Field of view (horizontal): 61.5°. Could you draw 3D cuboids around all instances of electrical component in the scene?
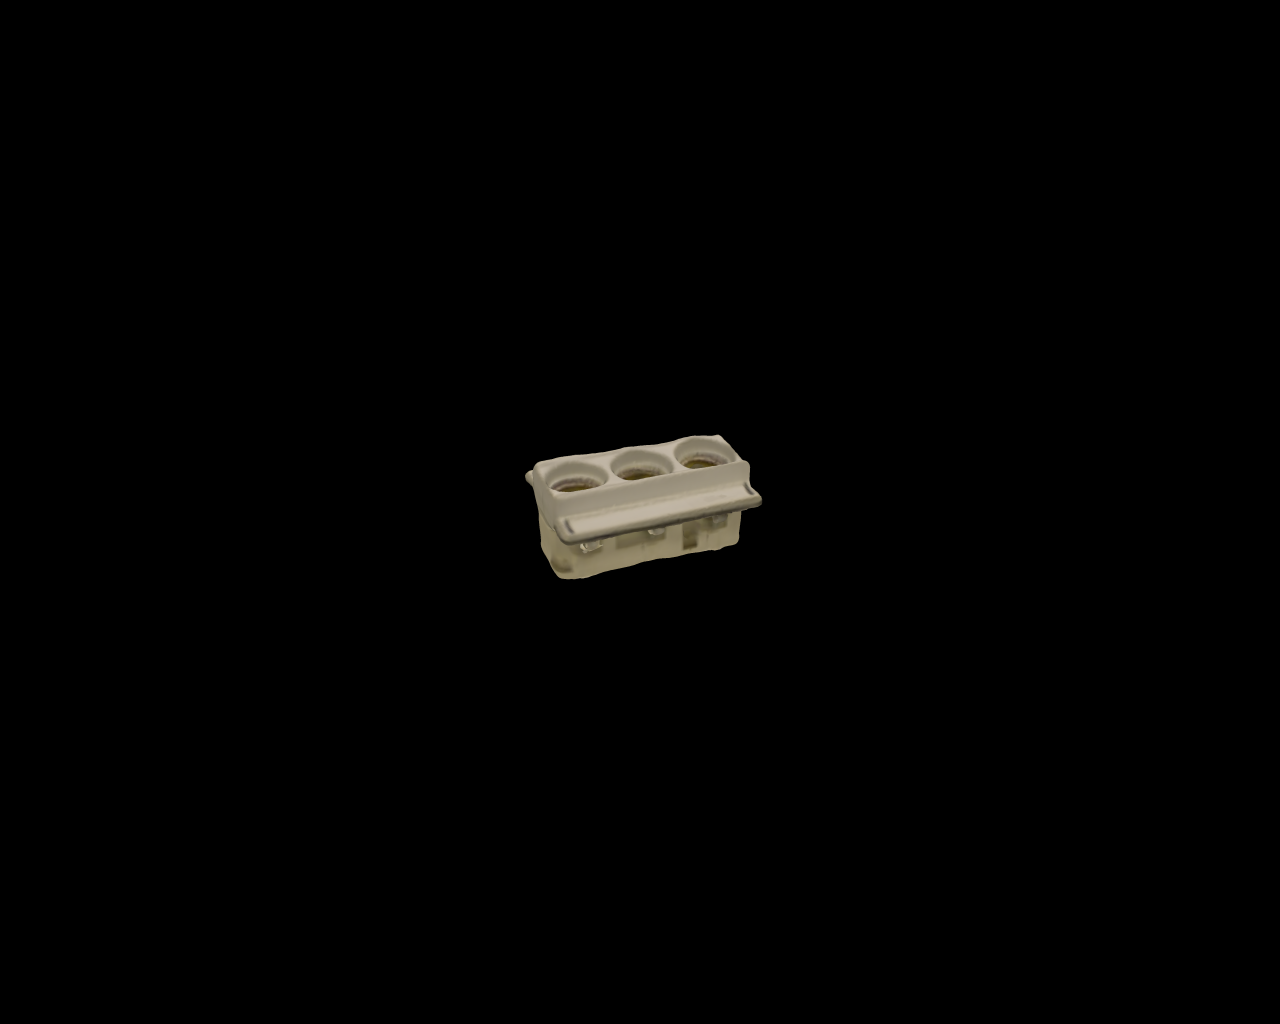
[{"bbox_3d":[0.001,-0.003,0.650,0.121,0.063,0.079,-11,32,-18],"label":"electrical component"}]
